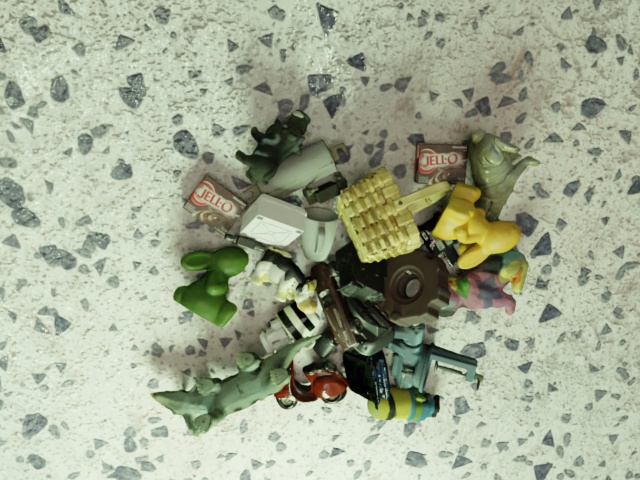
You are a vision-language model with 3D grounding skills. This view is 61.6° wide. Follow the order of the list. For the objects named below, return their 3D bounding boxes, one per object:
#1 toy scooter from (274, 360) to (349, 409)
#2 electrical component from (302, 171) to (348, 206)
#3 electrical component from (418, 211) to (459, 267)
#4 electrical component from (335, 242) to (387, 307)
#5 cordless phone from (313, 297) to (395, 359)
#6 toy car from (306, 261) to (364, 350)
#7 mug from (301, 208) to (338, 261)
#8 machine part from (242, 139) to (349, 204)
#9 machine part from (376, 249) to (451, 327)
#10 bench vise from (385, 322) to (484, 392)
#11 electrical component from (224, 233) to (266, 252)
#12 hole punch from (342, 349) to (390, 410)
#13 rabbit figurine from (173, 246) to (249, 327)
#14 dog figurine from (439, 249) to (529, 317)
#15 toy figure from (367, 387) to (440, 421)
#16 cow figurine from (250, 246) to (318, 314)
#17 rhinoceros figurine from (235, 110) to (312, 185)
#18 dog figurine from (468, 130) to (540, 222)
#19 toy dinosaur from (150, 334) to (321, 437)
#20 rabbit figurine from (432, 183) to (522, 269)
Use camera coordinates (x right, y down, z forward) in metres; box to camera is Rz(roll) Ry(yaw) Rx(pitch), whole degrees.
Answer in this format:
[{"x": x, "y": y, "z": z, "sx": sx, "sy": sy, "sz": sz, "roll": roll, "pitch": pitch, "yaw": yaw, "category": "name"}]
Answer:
[{"x": -0.028, "y": 0.326, "z": 1.270, "sx": 0.184, "sy": 0.075, "sz": 0.135, "roll": -12, "pitch": 109, "yaw": 7, "category": "toy scooter"}, {"x": 0.013, "y": -0.112, "z": 1.163, "sx": 0.102, "sy": 0.078, "sz": 0.045, "roll": -25, "pitch": 108, "yaw": 0, "category": "electrical component"}, {"x": 0.282, "y": 0.002, "z": 1.241, "sx": 0.075, "sy": 0.048, "sz": 0.119, "roll": -38, "pitch": 106, "yaw": 3, "category": "electrical component"}, {"x": 0.092, "y": 0.066, "z": 1.191, "sx": 0.115, "sy": 0.134, "sz": 0.058, "roll": 26, "pitch": 138, "yaw": -33, "category": "electrical component"}, {"x": 0.067, "y": 0.224, "z": 1.231, "sx": 0.184, "sy": 0.147, "sz": 0.088, "roll": -52, "pitch": 148, "yaw": 15, "category": "cordless phone"}, {"x": 0.027, "y": 0.143, "z": 1.189, "sx": 0.089, "sy": 0.053, "sz": 0.202, "roll": -31, "pitch": 66, "yaw": 27, "category": "toy car"}, {"x": -0.002, "y": -0.004, "z": 1.181, "sx": 0.081, "sy": 0.110, "sz": 0.107, "roll": 0, "pitch": 117, "yaw": -13, "category": "mug"}, {"x": -0.054, "y": -0.146, "z": 1.149, "sx": 0.243, "sy": 0.079, "sz": 0.079, "roll": -27, "pitch": 106, "yaw": 1, "category": "machine part"}, {"x": 0.204, "y": 0.105, "z": 1.194, "sx": 0.056, "sy": 0.180, "sz": 0.179, "roll": 29, "pitch": 101, "yaw": -46, "category": "machine part"}, {"x": 0.264, "y": 0.269, "z": 1.252, "sx": 0.241, "sy": 0.129, "sz": 0.223, "roll": 15, "pitch": 112, "yaw": 18, "category": "bench vise"}, {"x": -0.167, "y": 0.005, "z": 1.179, "sx": 0.094, "sy": 0.063, "sz": 0.021, "roll": 18, "pitch": 88, "yaw": -21, "category": "electrical component"}, {"x": 0.126, "y": 0.308, "z": 1.263, "sx": 0.092, "sy": 0.116, "sz": 0.142, "roll": -16, "pitch": 107, "yaw": -31, "category": "hole punch"}, {"x": -0.233, "y": 0.083, "z": 1.184, "sx": 0.159, "sy": 0.121, "sz": 0.170, "roll": 32, "pitch": 80, "yaw": -6, "category": "rabbit figurine"}, {"x": 0.349, "y": 0.094, "z": 1.245, "sx": 0.219, "sy": 0.108, "sz": 0.191, "roll": 11, "pitch": 103, "yaw": -7, "category": "dog figurine"}, {"x": 0.204, "y": 0.399, "z": 1.311, "sx": 0.180, "sy": 0.089, "sz": 0.082, "roll": 11, "pitch": 97, "yaw": -7, "category": "toy figure"}, {"x": -0.064, "y": 0.087, "z": 1.183, "sx": 0.167, "sy": 0.068, "sz": 0.098, "roll": 32, "pitch": 102, "yaw": 11, "category": "cow figurine"}, {"x": -0.089, "y": -0.197, "z": 1.105, "sx": 0.190, "sy": 0.112, "sz": 0.073, "roll": -56, "pitch": 139, "yaw": -28, "category": "rhinoceros figurine"}, {"x": 0.359, "y": -0.128, "z": 1.183, "sx": 0.172, "sy": 0.121, "sz": 0.190, "roll": 29, "pitch": 102, "yaw": -10, "category": "dog figurine"}, {"x": -0.173, "y": 0.327, "z": 1.212, "sx": 0.405, "sy": 0.192, "sz": 0.131, "roll": -22, "pitch": 78, "yaw": -6, "category": "toy dinosaur"}, {"x": 0.334, "y": -0.016, "z": 1.144, "sx": 0.173, "sy": 0.122, "sz": 0.162, "roll": 19, "pitch": 119, "yaw": 6, "category": "rabbit figurine"}]
